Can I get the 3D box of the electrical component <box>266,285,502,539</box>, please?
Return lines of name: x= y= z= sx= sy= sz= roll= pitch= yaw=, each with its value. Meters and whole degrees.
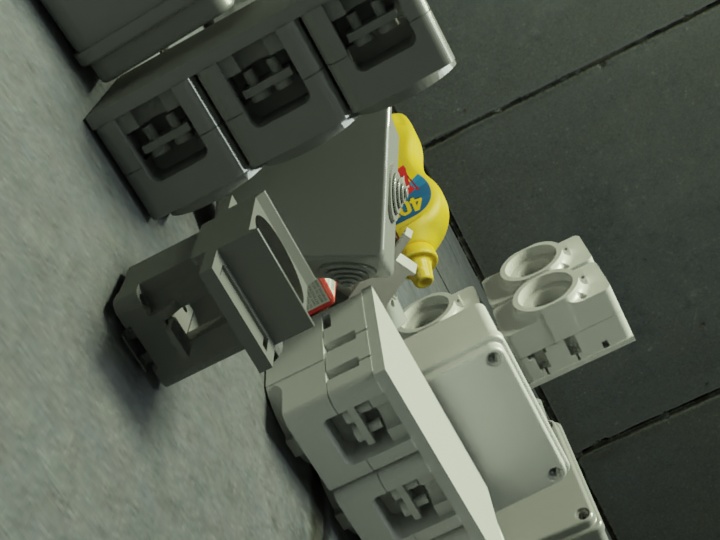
electrical component: x=0.015 y=0.098 z=0.556 sx=0.150 sy=0.062 sz=0.089 roll=60 pitch=9 yaw=-24

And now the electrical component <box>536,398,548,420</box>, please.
electrical component: x=0.143 y=0.171 z=1.034 sx=0.099 sy=0.048 sz=0.099 roll=-73 pitch=179 yaw=-78

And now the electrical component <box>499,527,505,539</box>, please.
electrical component: x=0.064 y=0.172 z=0.683 sx=0.055 sy=0.047 sz=0.055 roll=61 pitch=9 yaw=-16

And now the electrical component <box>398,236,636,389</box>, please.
electrical component: x=0.112 y=0.049 z=0.870 sx=0.060 sy=0.186 sz=0.105 roll=60 pitch=9 yaw=-23

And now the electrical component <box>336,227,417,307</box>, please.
electrical component: x=0.000 y=0.000 z=0.730 sx=0.064 sy=0.081 sz=0.042 roll=35 pitch=9 yaw=-2

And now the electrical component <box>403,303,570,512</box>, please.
electrical component: x=0.053 y=0.093 z=0.643 sx=0.108 sy=0.109 sz=0.056 roll=60 pitch=6 yaw=-24

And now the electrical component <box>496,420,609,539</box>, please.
electrical component: x=0.110 y=0.174 z=0.754 sx=0.108 sy=0.109 sz=0.056 roll=-103 pitch=167 yaw=-58

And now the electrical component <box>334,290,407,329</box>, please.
electrical component: x=0.000 y=0.009 z=0.796 sx=0.077 sy=0.044 sz=0.079 roll=63 pitch=9 yaw=-6

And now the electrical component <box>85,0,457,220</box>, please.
electrical component: x=-0.037 y=-0.088 z=0.493 sx=0.061 sy=0.150 sz=0.089 roll=60 pitch=9 yaw=-20

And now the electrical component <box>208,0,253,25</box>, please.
electrical component: x=-0.085 y=-0.196 z=0.842 sx=0.061 sy=0.061 sz=0.096 roll=68 pitch=9 yaw=20

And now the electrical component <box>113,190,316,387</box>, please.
electrical component: x=-0.054 y=0.008 z=0.398 sx=0.042 sy=0.064 sz=0.081 roll=62 pitch=9 yaw=-19

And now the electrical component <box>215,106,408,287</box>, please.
electrical component: x=-0.025 y=-0.041 z=0.563 sx=0.048 sy=0.100 sz=0.099 roll=55 pitch=36 yaw=-70

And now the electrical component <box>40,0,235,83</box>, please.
electrical component: x=-0.102 y=-0.142 z=0.510 sx=0.057 sy=0.078 sz=0.113 roll=57 pitch=10 yaw=-23
